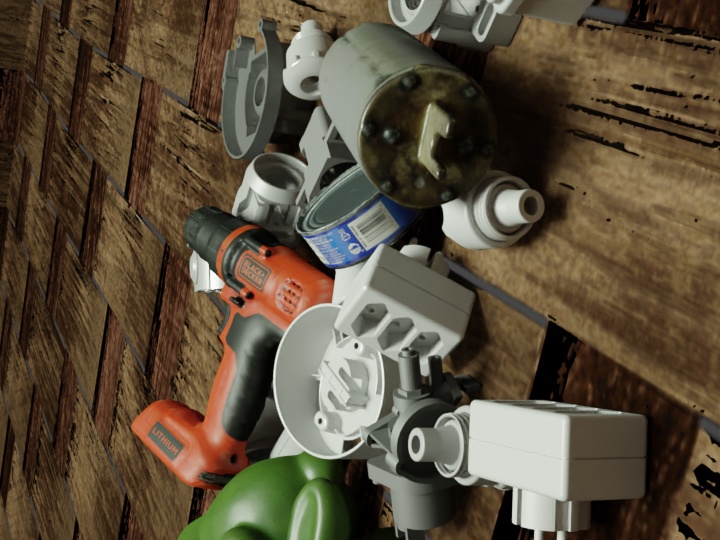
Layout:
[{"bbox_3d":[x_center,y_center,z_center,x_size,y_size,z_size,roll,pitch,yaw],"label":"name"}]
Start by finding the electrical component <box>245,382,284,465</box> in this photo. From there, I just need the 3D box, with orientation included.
[{"bbox_3d":[-0.086,0.133,0.876,0.095,0.054,0.059,-60,35,42],"label":"electrical component"}]

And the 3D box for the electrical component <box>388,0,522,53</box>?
[{"bbox_3d":[0.053,-0.165,0.637,0.058,0.057,0.078,-66,31,34],"label":"electrical component"}]

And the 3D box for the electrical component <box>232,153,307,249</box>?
[{"bbox_3d":[-0.069,-0.058,0.873,0.078,0.058,0.057,-112,33,-43],"label":"electrical component"}]

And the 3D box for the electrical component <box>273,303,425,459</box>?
[{"bbox_3d":[-0.006,0.075,0.703,0.099,0.064,0.099,-26,57,49],"label":"electrical component"}]

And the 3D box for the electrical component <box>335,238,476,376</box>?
[{"bbox_3d":[0.032,0.011,0.650,0.047,0.066,0.076,-54,11,47],"label":"electrical component"}]

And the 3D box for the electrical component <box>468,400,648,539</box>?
[{"bbox_3d":[0.093,0.104,0.518,0.083,0.047,0.075,177,96,-65],"label":"electrical component"}]

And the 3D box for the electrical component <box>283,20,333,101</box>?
[{"bbox_3d":[-0.037,-0.167,0.842,0.048,0.048,0.062,129,145,-49],"label":"electrical component"}]

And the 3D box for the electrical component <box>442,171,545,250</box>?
[{"bbox_3d":[0.075,-0.033,0.584,0.062,0.043,0.043,-1,84,63],"label":"electrical component"}]

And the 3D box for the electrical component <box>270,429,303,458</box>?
[{"bbox_3d":[-0.044,0.139,0.799,0.081,0.043,0.043,120,145,-42],"label":"electrical component"}]

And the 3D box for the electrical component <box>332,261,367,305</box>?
[{"bbox_3d":[0.000,0.000,0.738,0.044,0.044,0.065,129,143,-49],"label":"electrical component"}]

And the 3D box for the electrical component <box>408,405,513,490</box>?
[{"bbox_3d":[0.057,0.094,0.576,0.048,0.062,0.048,-21,67,62],"label":"electrical component"}]

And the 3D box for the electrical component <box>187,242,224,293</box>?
[{"bbox_3d":[-0.106,-0.007,0.916,0.080,0.080,0.051,-10,81,64],"label":"electrical component"}]

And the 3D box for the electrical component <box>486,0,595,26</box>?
[{"bbox_3d":[0.102,-0.200,0.543,0.108,0.056,0.108,-52,41,49],"label":"electrical component"}]

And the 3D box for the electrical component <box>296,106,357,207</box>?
[{"bbox_3d":[-0.016,-0.083,0.786,0.063,0.042,0.081,-105,33,-42],"label":"electrical component"}]
